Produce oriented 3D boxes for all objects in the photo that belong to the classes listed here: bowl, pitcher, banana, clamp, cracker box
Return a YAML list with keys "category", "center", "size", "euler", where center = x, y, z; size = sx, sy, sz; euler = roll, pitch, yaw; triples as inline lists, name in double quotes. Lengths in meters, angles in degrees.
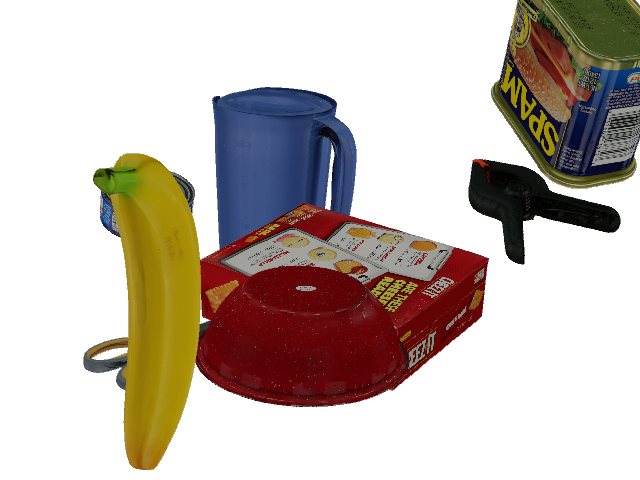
- category: "bowl"
  center: [-0.012, 0.060, 0.786]
  size: [0.162, 0.055, 0.162]
  euler: [3, 20, -1]
- category: "pitcher"
  center: [-0.045, -0.039, 1.165]
  size: [0.145, 0.243, 0.149]
  euler: [-1, 20, -8]
- category: "banana"
  center: [-0.087, 0.029, 0.539]
  size: [0.037, 0.198, 0.069]
  euler: [18, 41, 23]
- category: "clamp"
  center: [0.209, -0.037, 1.050]
  size: [0.120, 0.039, 0.171]
  euler: [-8, 34, -14]
- category: "cracker box"
  center: [0.021, 0.045, 0.983]
  size: [0.214, 0.072, 0.163]
  euler: [18, 31, 32]

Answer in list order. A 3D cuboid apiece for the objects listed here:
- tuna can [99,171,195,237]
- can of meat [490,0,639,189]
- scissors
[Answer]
- category: "tuna can"
  center: [-0.159, -0.033, 0.980]
  size: [0.086, 0.034, 0.086]
  euler: [7, 31, -5]
- category: "can of meat"
  center: [0.142, -0.094, 0.590]
  size: [0.057, 0.084, 0.102]
  euler: [-10, 47, -15]
- category: "scissors"
  center: [-0.145, 0.114, 1.117]
  size: [0.201, 0.016, 0.096]
  euler: [-11, 31, -27]
